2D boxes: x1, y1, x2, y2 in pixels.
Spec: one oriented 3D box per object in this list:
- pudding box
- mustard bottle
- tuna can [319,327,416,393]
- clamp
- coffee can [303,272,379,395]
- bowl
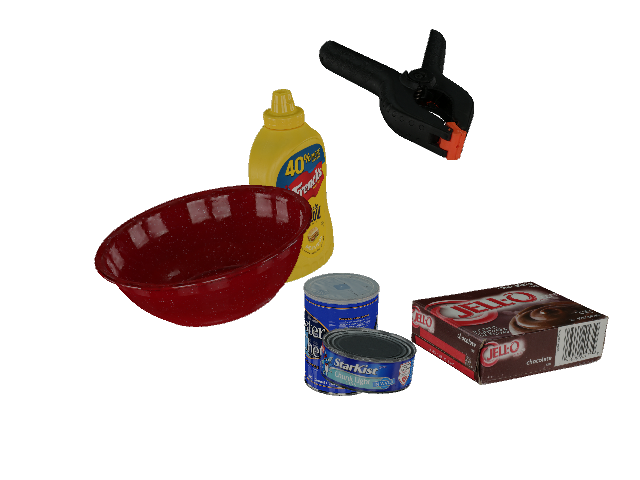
[{"bbox_3d":[0.136,0.065,0.776,0.113,0.039,0.090,-5,18,-27],"label":"pudding box"},{"bbox_3d":[-0.031,-0.060,1.086,0.058,0.192,0.096,15,31,37],"label":"mustard bottle"},{"bbox_3d":[0.042,0.108,0.968,0.086,0.034,0.086,6,13,-2],"label":"tuna can"},{"bbox_3d":[0.070,-0.129,0.911,0.120,0.039,0.171,-9,40,-8],"label":"clamp"},{"bbox_3d":[0.029,0.127,1.461,0.103,0.140,0.103,0,18,0],"label":"coffee can"},{"bbox_3d":[-0.079,0.017,0.784,0.162,0.055,0.162,-11,25,5],"label":"bowl"}]
